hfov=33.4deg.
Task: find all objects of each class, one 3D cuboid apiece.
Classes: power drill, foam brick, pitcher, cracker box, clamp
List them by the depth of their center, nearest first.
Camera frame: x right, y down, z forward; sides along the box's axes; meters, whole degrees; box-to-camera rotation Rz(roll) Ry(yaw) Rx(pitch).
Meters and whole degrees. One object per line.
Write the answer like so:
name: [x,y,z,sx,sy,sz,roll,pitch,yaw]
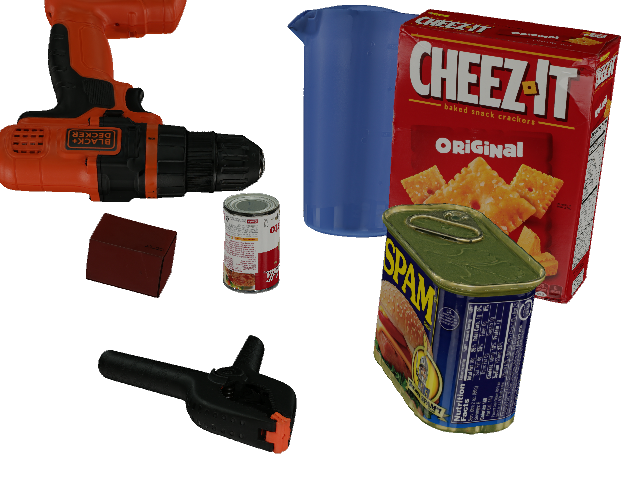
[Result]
power drill: [-0.134,-0.113,0.771,0.184,0.187,0.057,1,-33,-9]
cracker box: [0.143,-0.068,0.873,0.164,0.214,0.072,14,28,24]
clamp: [-0.076,0.128,0.932,0.164,0.036,0.210,-7,18,-38]
foam brick: [-0.190,0.015,1.071,0.078,0.051,0.053,15,33,1]
pitcher: [0.052,-0.130,1.157,0.149,0.243,0.144,9,12,27]

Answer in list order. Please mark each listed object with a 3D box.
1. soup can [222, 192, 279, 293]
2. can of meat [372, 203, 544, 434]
soup can: [-0.082,0.002,1.259,0.068,0.102,0.068,1,24,-1]
can of meat: [0.066,0.038,0.545,0.057,0.084,0.102,-3,24,-17]
